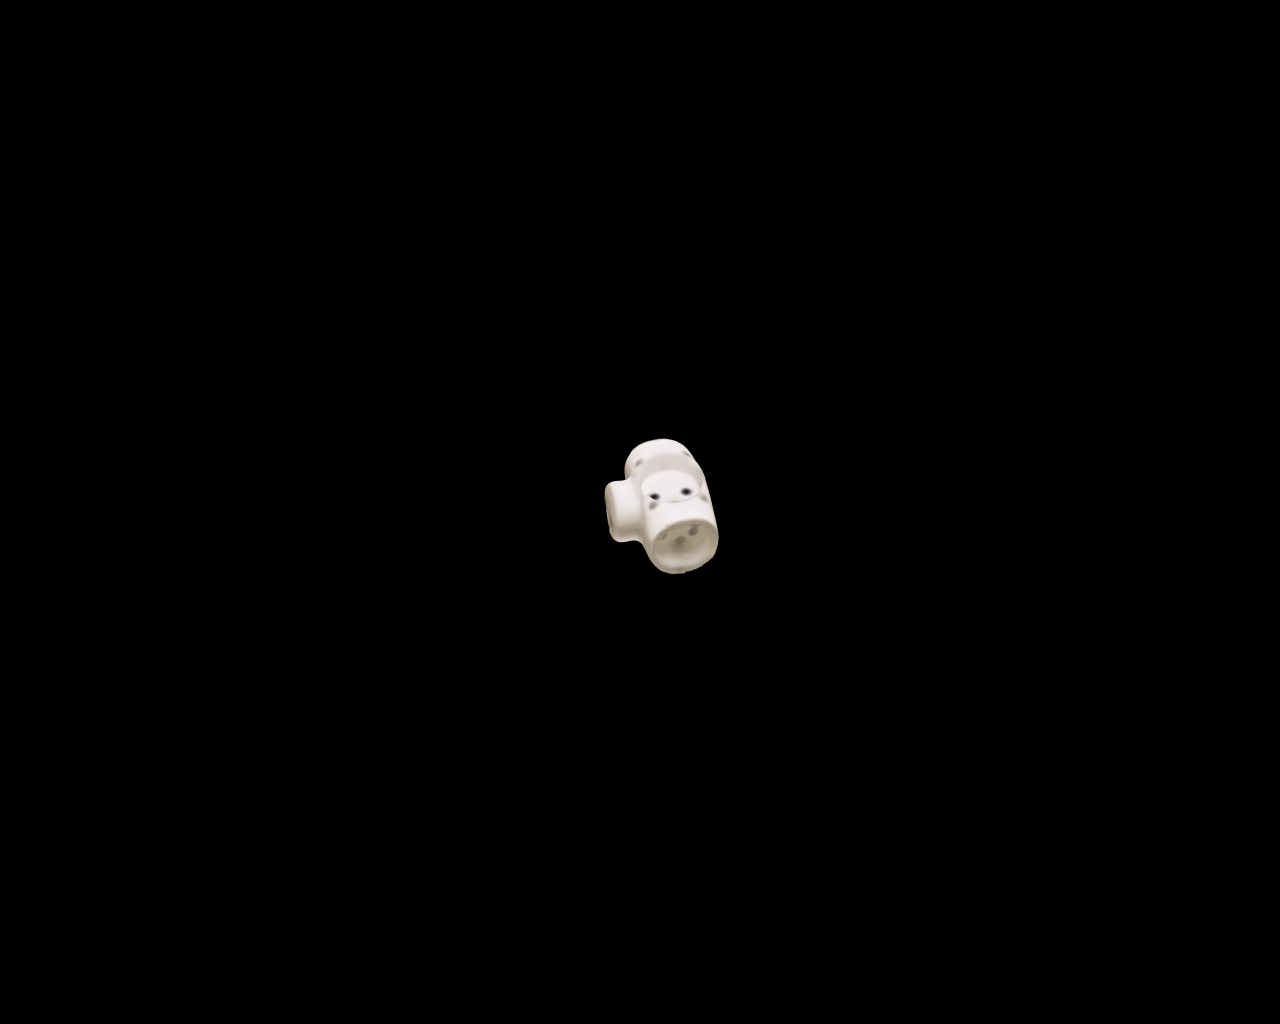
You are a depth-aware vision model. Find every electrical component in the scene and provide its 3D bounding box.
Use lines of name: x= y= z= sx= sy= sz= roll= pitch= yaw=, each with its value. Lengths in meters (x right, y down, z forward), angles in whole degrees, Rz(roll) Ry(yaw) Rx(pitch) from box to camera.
electrical component: x=0.001 y=-0.003 z=0.650 sx=0.079 sy=0.044 sz=0.077 roll=-8 pitch=44 yaw=-8
